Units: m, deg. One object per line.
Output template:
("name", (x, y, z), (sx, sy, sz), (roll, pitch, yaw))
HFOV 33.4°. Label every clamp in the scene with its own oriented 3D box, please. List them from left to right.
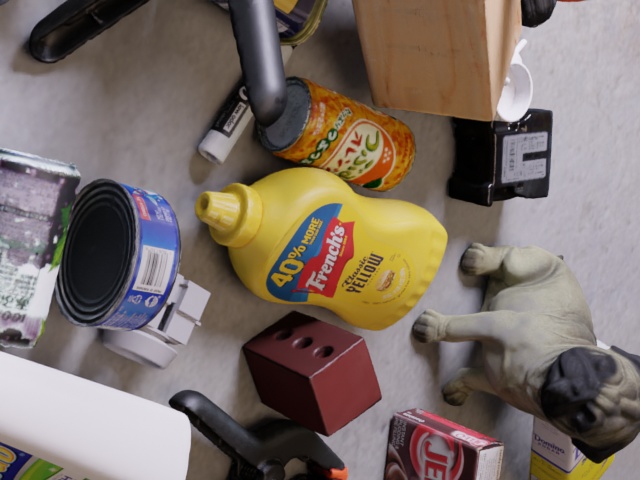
("clamp", (-0.048, -0.162, 0.585), (0.210, 0.165, 0.036), (-60, 154, -9))
("clamp", (-0.047, 0.155, 0.743), (0.171, 0.039, 0.120), (-5, 105, -47))

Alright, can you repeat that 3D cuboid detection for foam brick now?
("foam brick", (-0.006, 0.091, 0.737), (0.052, 0.078, 0.051), (-32, 120, -31))

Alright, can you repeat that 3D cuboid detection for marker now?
("marker", (-0.041, -0.103, 0.702), (0.020, 0.020, 0.121), (43, 72, -38))

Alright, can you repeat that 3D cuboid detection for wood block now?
("wood block", (0.072, -0.180, 0.671), (0.206, 0.090, 0.090), (73, 32, -54))

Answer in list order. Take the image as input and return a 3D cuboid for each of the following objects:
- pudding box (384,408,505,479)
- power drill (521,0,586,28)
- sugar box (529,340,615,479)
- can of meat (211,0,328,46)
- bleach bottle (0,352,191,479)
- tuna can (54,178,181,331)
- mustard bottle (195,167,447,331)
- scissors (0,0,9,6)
("pudding box", (0.093, 0.199, 0.838), (0.039, 0.090, 0.113), (-3, 103, -41))
("power drill", (0.153, -0.221, 0.739), (0.057, 0.188, 0.184), (-19, 115, 0))
("sugar box", (0.225, 0.172, 0.931), (0.093, 0.048, 0.176), (-45, 151, -23))
("can of meat", (-0.034, -0.185, 0.664), (0.083, 0.058, 0.102), (26, 82, -38))
("bleach bottle", (-0.196, 0.091, 0.575), (0.250, 0.103, 0.068), (29, 50, -34))
("tuna can", (-0.118, 0.010, 0.618), (0.033, 0.086, 0.086), (13, 91, -43))
("mustard bottle", (-0.005, 0.001, 0.725), (0.191, 0.058, 0.096), (19, 114, -40))
("scissors", (-0.152, -0.135, 0.568), (0.016, 0.096, 0.201), (75, 39, -76))
